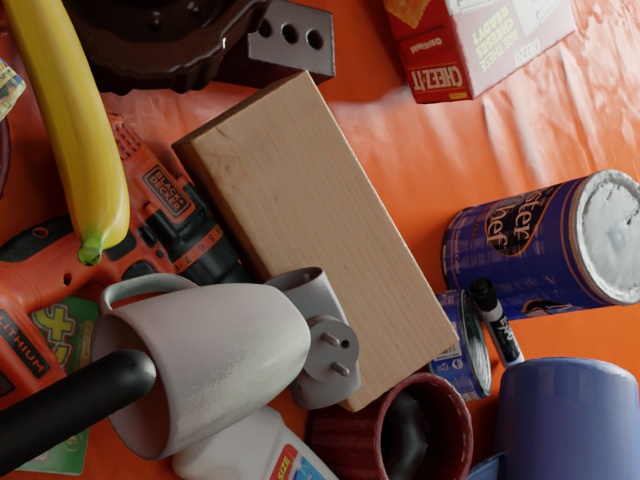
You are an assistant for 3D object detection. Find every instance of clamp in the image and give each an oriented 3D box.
[{"bbox_3d":[-0.180,0.115,0.510,0.209,0.165,0.036,-3,49,-32],"label":"clamp"}]

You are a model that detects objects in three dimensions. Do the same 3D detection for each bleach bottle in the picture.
[{"bbox_3d":[-0.021,0.195,0.703,0.250,0.068,0.102,51,55,-14],"label":"bleach bottle"}]

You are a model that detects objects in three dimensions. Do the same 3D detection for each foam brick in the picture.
[{"bbox_3d":[-0.036,-0.140,0.767,0.078,0.051,0.053,5,77,-36],"label":"foam brick"}]

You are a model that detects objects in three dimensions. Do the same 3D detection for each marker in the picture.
[{"bbox_3d":[0.140,0.067,0.842,0.020,0.020,0.121,-65,147,-27],"label":"marker"}]

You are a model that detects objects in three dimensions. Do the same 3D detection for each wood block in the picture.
[{"bbox_3d":[-0.005,0.001,0.721,0.090,0.090,0.206,-33,101,-12],"label":"wood block"}]

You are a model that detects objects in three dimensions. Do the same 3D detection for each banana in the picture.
[{"bbox_3d":[-0.142,-0.075,0.603,0.037,0.070,0.198,-18,79,-8],"label":"banana"}]

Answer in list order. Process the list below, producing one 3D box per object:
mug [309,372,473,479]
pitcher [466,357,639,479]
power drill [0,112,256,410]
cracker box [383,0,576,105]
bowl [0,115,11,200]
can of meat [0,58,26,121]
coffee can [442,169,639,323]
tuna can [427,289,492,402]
[{"bbox_3d":[0.055,0.138,0.755,0.117,0.082,0.093,-13,92,-39],"label":"mug"},{"bbox_3d":[0.176,0.216,0.812,0.149,0.145,0.243,36,55,-52],"label":"pitcher"},{"bbox_3d":[-0.127,0.034,0.643,0.184,0.057,0.187,50,46,-8],"label":"power drill"},{"bbox_3d":[0.115,-0.240,0.867,0.163,0.072,0.213,-35,115,-37],"label":"cracker box"},{"bbox_3d":[-0.255,-0.054,0.581,0.161,0.055,0.162,9,75,-35],"label":"bowl"},{"bbox_3d":[-0.213,-0.075,0.546,0.084,0.058,0.102,47,56,-22],"label":"can of meat"},{"bbox_3d":[0.181,0.009,0.843,0.102,0.141,0.103,9,75,-36],"label":"coffee can"},{"bbox_3d":[0.103,0.081,0.810,0.086,0.034,0.086,-14,90,-74],"label":"tuna can"}]
